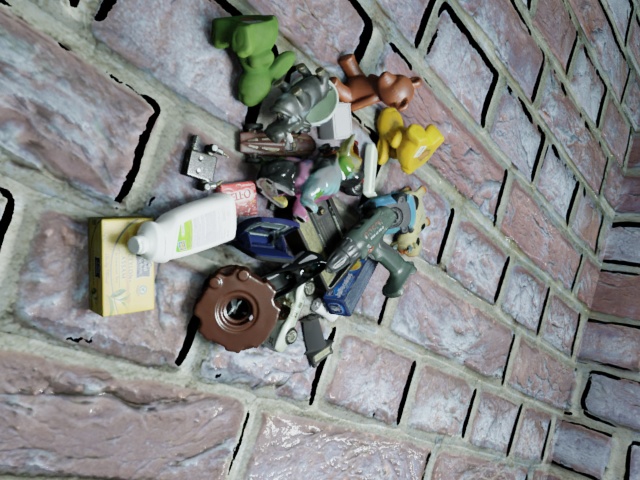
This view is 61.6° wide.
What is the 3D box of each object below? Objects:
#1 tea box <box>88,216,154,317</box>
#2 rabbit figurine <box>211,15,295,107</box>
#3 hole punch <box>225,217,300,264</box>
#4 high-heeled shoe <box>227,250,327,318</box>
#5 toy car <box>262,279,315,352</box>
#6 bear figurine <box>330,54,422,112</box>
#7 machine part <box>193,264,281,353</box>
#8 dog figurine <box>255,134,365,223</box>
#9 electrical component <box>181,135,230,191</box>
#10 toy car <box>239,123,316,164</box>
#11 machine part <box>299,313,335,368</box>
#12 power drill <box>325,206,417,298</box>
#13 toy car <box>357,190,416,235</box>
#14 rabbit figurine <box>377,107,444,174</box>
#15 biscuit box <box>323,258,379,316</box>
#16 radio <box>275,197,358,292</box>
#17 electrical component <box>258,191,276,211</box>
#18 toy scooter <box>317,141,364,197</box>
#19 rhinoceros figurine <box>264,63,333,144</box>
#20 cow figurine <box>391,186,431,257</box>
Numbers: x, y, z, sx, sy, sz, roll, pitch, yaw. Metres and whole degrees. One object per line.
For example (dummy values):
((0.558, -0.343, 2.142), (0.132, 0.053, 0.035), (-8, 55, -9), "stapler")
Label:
((-0.353, 0.043, 0.955), (0.098, 0.068, 0.169), (-6, 99, -42), "tea box")
((-0.136, -0.363, 1.094), (0.159, 0.121, 0.170), (-34, 136, -43), "rabbit figurine")
((-0.116, -0.009, 1.136), (0.142, 0.116, 0.092), (4, 100, -42), "hole punch")
((-0.097, 0.108, 1.152), (0.249, 0.145, 0.086), (-46, 124, -31), "high-heeled shoe")
((-0.073, 0.157, 1.230), (0.056, 0.074, 0.201), (30, 75, -42), "toy car")
((0.127, -0.363, 1.261), (0.131, 0.196, 0.120), (44, 70, -37), "bear figurine")
((-0.168, 0.141, 1.094), (0.179, 0.056, 0.179), (-1, 97, -10), "machine part")
((-0.009, -0.153, 1.159), (0.191, 0.108, 0.219), (36, 65, 1), "dog figurine")
((-0.227, -0.148, 1.061), (0.078, 0.045, 0.102), (22, 81, -44), "electrical component")
((-0.088, -0.209, 1.181), (0.202, 0.053, 0.089), (-5, 102, -44), "toy car")
((-0.008, 0.243, 1.330), (0.084, 0.039, 0.138), (-30, 118, -28), "machine part")
((0.129, 0.047, 1.295), (0.207, 0.086, 0.232), (46, 66, -19), "power drill")
((0.163, -0.067, 1.399), (0.162, 0.103, 0.109), (-14, 106, -15), "toy car")
((0.212, -0.266, 1.400), (0.122, 0.173, 0.162), (-24, 157, -37), "rabbit figurine")
((0.080, 0.097, 1.343), (0.203, 0.059, 0.062), (-57, 139, -39), "biscuit box")
((-0.003, -0.004, 1.273), (0.131, 0.073, 0.229), (-43, 124, -30), "radio")
((-0.108, -0.114, 1.194), (0.063, 0.021, 0.094), (19, 84, -43), "electrical component")
((0.048, -0.185, 1.296), (0.183, 0.075, 0.135), (11, 89, -47), "toy scooter")
((-0.050, -0.283, 1.124), (0.190, 0.073, 0.112), (-52, 148, -22), "rhinoceros figurine")
((0.251, -0.043, 1.501), (0.127, 0.086, 0.194), (-30, 118, -43), "cow figurine")
